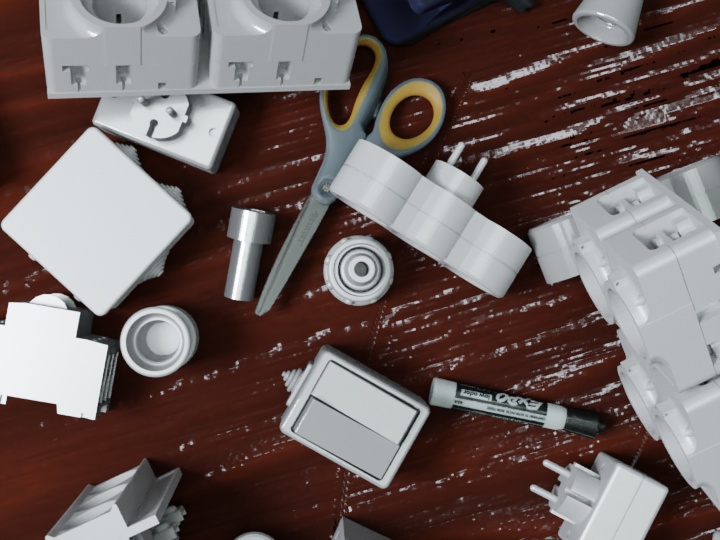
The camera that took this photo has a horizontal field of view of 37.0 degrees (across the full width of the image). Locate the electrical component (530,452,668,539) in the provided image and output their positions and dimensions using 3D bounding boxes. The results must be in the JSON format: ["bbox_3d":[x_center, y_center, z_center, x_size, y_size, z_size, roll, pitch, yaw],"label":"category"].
[{"bbox_3d":[0.152,0.154,0.720,0.077,0.047,0.065,28,89,-2],"label":"electrical component"}]

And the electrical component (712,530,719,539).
[{"bbox_3d":[0.268,0.215,0.717,0.062,0.061,0.096,9,90,-2],"label":"electrical component"}]

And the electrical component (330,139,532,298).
[{"bbox_3d":[0.056,-0.047,0.705,0.138,0.052,0.073,32,89,-15],"label":"electrical component"}]

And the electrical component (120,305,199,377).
[{"bbox_3d":[-0.130,0.046,0.706,0.045,0.055,0.045,0,90,-2],"label":"electrical component"}]

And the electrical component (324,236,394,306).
[{"bbox_3d":[0.000,0.000,0.707,0.048,0.062,0.048,0,89,-2],"label":"electrical component"}]

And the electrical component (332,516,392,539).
[{"bbox_3d":[0.043,0.228,0.695,0.150,0.089,0.061,26,89,-2],"label":"electrical component"}]

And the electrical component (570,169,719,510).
[{"bbox_3d":[0.195,0.046,0.660,0.060,0.105,0.186,-26,115,1],"label":"electrical component"}]

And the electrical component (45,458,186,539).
[{"bbox_3d":[-0.149,0.168,0.672,0.079,0.121,0.063,-25,93,-2],"label":"electrical component"}]

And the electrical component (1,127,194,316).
[{"bbox_3d":[-0.169,-0.031,0.708,0.100,0.048,0.099,43,89,-1],"label":"electrical component"}]

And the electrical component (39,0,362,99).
[{"bbox_3d":[-0.101,-0.169,0.665,0.186,0.060,0.105,-4,60,-14],"label":"electrical component"}]

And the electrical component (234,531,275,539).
[{"bbox_3d":[-0.069,0.191,0.700,0.040,0.078,0.040,1,75,-3],"label":"electrical component"}]

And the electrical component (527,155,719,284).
[{"bbox_3d":[0.189,-0.018,0.719,0.138,0.052,0.073,-22,91,-1],"label":"electrical component"}]

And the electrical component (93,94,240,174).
[{"bbox_3d":[-0.127,-0.101,0.696,0.083,0.076,0.047,21,89,-2],"label":"electrical component"}]

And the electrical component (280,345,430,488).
[{"bbox_3d":[-0.009,0.092,0.707,0.096,0.061,0.061,30,89,-2],"label":"electrical component"}]

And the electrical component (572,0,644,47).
[{"bbox_3d":[0.177,-0.190,0.725,0.044,0.044,0.065,26,84,-2],"label":"electrical component"}]
